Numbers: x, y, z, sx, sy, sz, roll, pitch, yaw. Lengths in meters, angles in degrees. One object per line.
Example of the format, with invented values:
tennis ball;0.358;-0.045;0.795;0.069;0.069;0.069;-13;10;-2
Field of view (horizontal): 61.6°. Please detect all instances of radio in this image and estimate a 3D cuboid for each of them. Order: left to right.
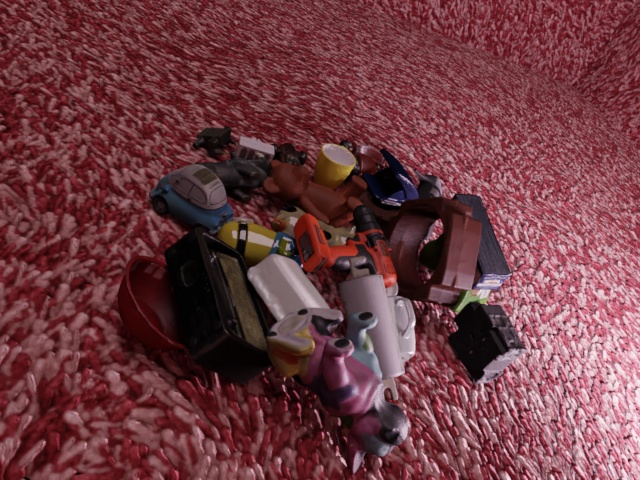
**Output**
radio;-0.154;0.094;0.820;0.131;0.073;0.230;42;15;-49

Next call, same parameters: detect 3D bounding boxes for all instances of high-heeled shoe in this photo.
high-heeled shoe;0.283;-0.077;1.384;0.145;0.086;0.249;38;43;-41

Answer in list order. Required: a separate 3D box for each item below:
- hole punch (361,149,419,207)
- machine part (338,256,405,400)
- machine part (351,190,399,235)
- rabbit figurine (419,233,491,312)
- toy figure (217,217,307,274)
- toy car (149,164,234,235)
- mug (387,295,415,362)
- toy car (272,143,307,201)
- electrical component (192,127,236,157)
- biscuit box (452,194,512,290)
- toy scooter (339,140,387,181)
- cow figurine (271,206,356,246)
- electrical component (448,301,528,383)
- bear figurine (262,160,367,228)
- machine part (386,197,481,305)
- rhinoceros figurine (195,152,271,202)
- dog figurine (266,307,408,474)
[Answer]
hole punch;0.177;-0.143;1.266;0.116;0.092;0.142;12;34;-31
machine part;0.084;0.146;0.893;0.079;0.079;0.243;-5;77;-37
machine part;0.141;-0.078;1.279;0.179;0.056;0.179;19;36;-14
rabbit figurine;0.279;0.050;1.154;0.121;0.158;0.170;-17;39;-32
toy figure;-0.102;0.018;0.986;0.180;0.082;0.089;26;36;-7
toy car;-0.234;-0.085;1.009;0.162;0.102;0.109;34;37;11
mug;0.136;0.158;0.953;0.081;0.109;0.107;9;54;-33
toy car;-0.067;-0.163;1.254;0.089;0.053;0.202;15;37;-22
electrical component;-0.237;-0.225;1.230;0.078;0.045;0.102;1;32;11
biscuit box;0.308;0.000;1.063;0.063;0.059;0.203;2;53;-13
toy scooter;0.120;-0.195;1.396;0.135;0.075;0.184;16;33;-17
cow figurine;-0.002;-0.003;1.078;0.195;0.085;0.127;27;42;0
electrical component;0.308;0.185;1.015;0.058;0.114;0.134;9;40;-31
bear figurine;-0.014;-0.111;1.138;0.195;0.132;0.120;38;37;-18
machine part;0.214;0.023;1.054;0.087;0.201;0.201;15;82;-27
rhinoceros figurine;-0.181;-0.136;1.137;0.190;0.073;0.112;-14;42;-40
dog figurine;0.026;0.217;0.769;0.192;0.219;0.108;0;21;29
